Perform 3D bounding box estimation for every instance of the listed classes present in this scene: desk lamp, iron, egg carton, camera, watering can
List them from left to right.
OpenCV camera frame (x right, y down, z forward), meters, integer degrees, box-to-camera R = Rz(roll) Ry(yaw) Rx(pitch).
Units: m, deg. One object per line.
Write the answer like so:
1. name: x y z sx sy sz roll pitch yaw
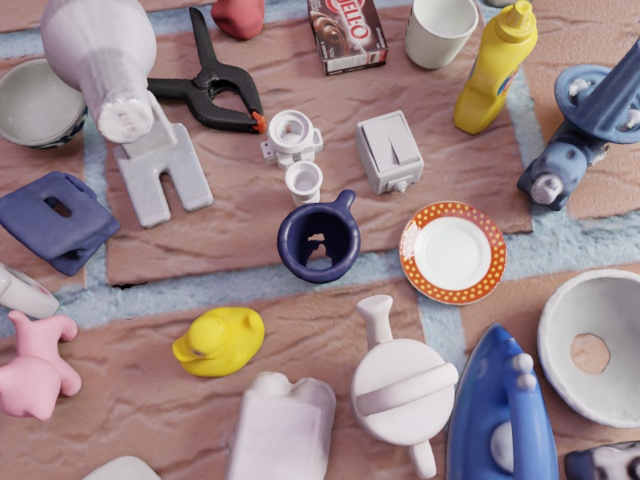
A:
1. desk lamp: -0.215 -0.150 0.655 0.118 0.213 0.203 -24 73 -6
2. egg carton: -0.043 0.219 0.607 0.107 0.069 0.150 8 72 4
3. watering can: 0.075 0.143 0.564 0.101 0.194 0.172 -38 75 -10
4. iron: 0.193 0.199 0.570 0.118 0.141 0.258 2 72 2
5. camera: 0.340 0.270 0.566 0.143 0.101 0.137 -7 72 -1

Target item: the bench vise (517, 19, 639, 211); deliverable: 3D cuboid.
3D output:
1. bench vise: 0.316 -0.131 0.634 0.121 0.220 0.207 17 73 7

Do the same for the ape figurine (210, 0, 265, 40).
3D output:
1. ape figurine: -0.112 -0.322 0.773 0.078 0.092 0.076 -19 72 -5

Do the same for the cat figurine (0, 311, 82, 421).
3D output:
1. cat figurine: -0.311 0.136 0.615 0.067 0.118 0.128 -16 72 -3

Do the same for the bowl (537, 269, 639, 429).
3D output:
1. bowl: 0.312 0.120 0.629 0.167 0.075 0.167 0 72 1

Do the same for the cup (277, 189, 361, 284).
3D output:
1. cup: 0.006 0.002 0.663 0.091 0.095 0.118 28 75 10

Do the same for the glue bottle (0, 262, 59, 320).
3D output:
1. glue bottle: -0.352 0.044 0.616 0.078 0.173 0.037 30 75 11

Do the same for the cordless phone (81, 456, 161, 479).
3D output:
1. cordless phone: -0.190 0.281 0.529 0.147 0.185 0.094 42 78 13

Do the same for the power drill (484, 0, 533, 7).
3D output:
1. power drill: 0.265 -0.405 0.730 0.075 0.208 0.229 -1 72 1

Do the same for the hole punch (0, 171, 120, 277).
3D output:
1. hole punch: -0.313 -0.029 0.682 0.108 0.091 0.101 37 77 12

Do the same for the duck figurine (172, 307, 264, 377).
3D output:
1. duck figurine: -0.115 0.108 0.636 0.104 0.086 0.077 -24 73 -6
